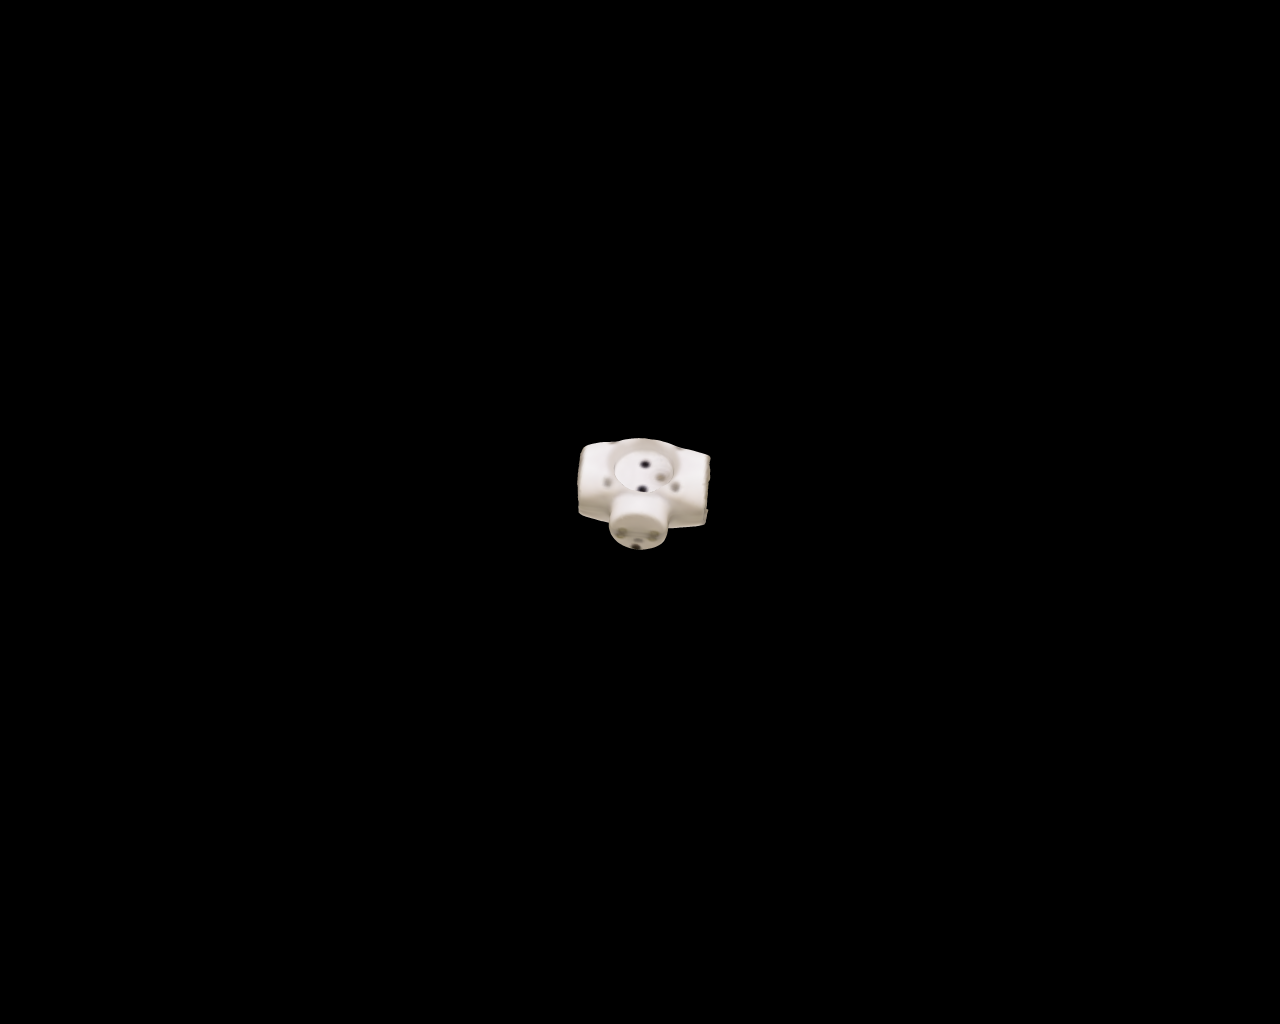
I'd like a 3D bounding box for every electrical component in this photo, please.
[{"bbox_3d":[0.001,-0.003,0.650,0.077,0.079,0.044,5,-37,4],"label":"electrical component"}]
